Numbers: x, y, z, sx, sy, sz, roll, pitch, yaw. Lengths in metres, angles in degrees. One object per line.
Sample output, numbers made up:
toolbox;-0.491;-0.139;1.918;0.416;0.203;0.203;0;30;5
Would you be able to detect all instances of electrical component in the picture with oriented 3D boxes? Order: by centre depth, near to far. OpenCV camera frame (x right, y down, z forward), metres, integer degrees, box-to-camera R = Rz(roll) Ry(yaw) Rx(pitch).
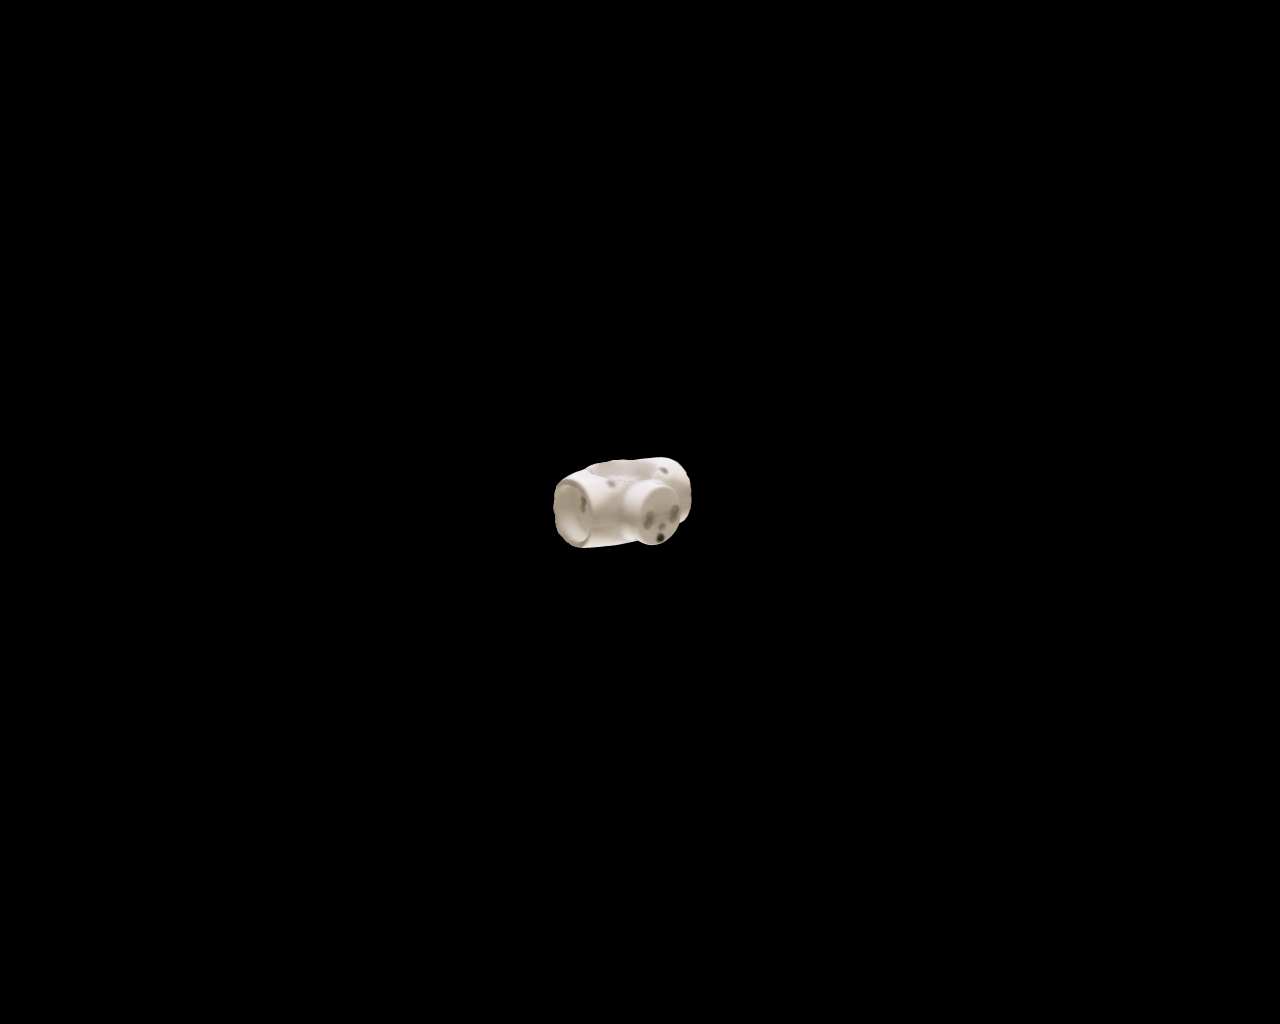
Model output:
electrical component;0.001;-0.003;0.650;0.077;0.044;0.079;-14;22;-36
